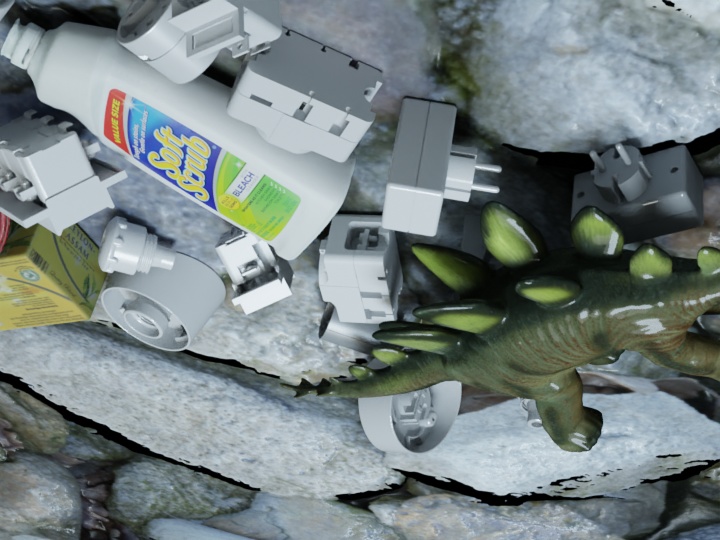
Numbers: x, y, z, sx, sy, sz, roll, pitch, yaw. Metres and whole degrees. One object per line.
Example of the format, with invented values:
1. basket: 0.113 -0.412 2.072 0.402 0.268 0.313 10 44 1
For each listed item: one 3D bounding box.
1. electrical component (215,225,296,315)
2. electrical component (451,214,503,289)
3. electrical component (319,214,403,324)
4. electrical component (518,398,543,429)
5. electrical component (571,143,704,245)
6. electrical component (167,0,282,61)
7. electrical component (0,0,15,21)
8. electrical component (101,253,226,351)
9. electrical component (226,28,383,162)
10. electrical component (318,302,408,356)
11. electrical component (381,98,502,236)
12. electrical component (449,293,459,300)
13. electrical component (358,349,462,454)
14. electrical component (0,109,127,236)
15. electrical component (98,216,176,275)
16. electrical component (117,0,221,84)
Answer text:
1. electrical component: -0.086 -0.006 0.874 0.042 0.081 0.063 -25 107 8
2. electrical component: 0.108 -0.009 0.843 0.064 0.042 0.081 10 145 -1
3. electrical component: 0.000 0.000 0.877 0.056 0.050 0.089 3 143 12
4. electrical component: 0.163 0.114 0.978 0.048 0.062 0.048 8 144 6
5. electrical component: 0.185 -0.060 0.747 0.083 0.047 0.075 -15 136 32
6. electrical component: -0.081 -0.166 0.657 0.042 0.081 0.064 -14 160 30
7. electrical component: -0.258 -0.178 0.701 0.055 0.055 0.047 35 134 -29
8. electrical component: -0.180 0.026 0.971 0.099 0.064 0.099 19 147 13
9. electrical component: -0.039 -0.117 0.727 0.089 0.050 0.055 22 143 -14
10. electrical component: 0.008 0.053 0.953 0.081 0.043 0.043 19 144 -12
11. electrical component: 0.059 -0.068 0.739 0.076 0.083 0.047 10 144 2
12. electrical component: 0.107 0.068 0.943 0.083 0.047 0.075 16 144 -6
13. electrical component: 0.046 0.121 0.994 0.064 0.099 0.099 -8 140 35
14. electrical component: -0.232 -0.074 0.781 0.121 0.079 0.063 22 138 54
15. electrical component: -0.188 -0.016 0.913 0.062 0.048 0.048 16 145 -17
16. electrical component: -0.121 -0.154 0.697 0.055 0.055 0.047 -18 139 35
